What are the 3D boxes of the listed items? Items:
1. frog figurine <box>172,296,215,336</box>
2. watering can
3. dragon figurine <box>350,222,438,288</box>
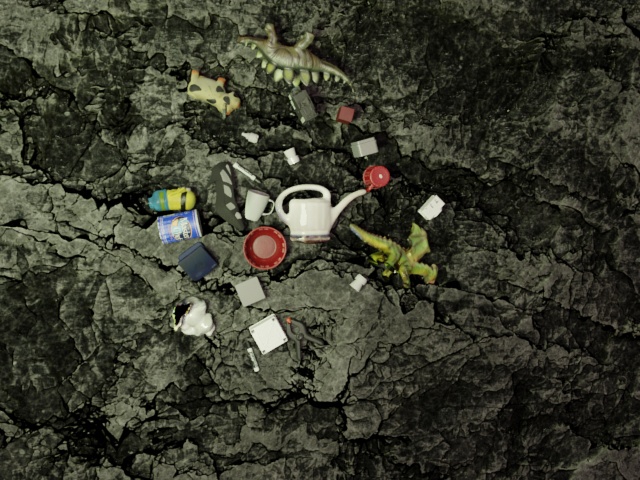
[{"bbox_3d":[-0.455,0.284,1.894,0.158,0.123,0.138,28,78,-45],"label":"frog figurine"},{"bbox_3d":[0.006,-0.098,1.938,0.348,0.104,0.224,-1,94,-8],"label":"watering can"},{"bbox_3d":[0.317,0.031,2.013,0.246,0.121,0.408,-42,100,-22],"label":"dragon figurine"}]
